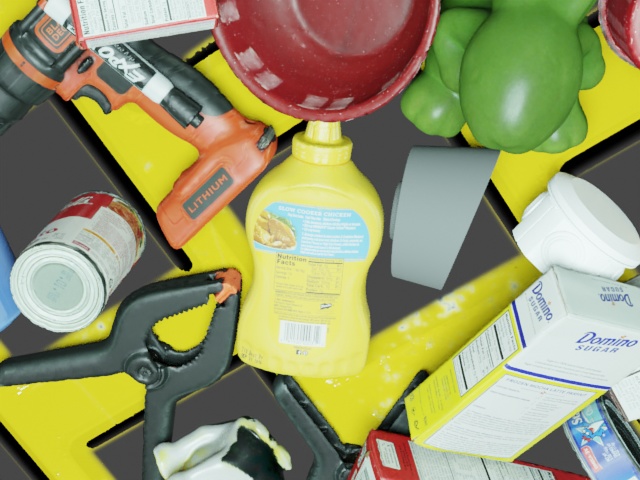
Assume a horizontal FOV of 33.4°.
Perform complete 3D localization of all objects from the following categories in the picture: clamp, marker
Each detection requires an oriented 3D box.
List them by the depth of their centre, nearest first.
[{"bbox_3d":[-0.123,-0.113,0.681,0.121,0.020,0.020,40,111,-7],"label":"marker"},{"bbox_3d":[-0.140,0.090,0.812,0.164,0.036,0.210,34,113,-12],"label":"clamp"},{"bbox_3d":[0.037,0.170,0.824,0.120,0.039,0.171,-6,115,13],"label":"clamp"}]

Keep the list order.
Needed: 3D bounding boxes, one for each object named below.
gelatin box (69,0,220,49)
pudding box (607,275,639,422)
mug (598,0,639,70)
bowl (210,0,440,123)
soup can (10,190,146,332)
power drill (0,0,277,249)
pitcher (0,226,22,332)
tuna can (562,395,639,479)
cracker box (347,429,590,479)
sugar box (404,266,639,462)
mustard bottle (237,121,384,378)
[{"bbox_3d":[-0.112,-0.162,0.658,0.089,0.030,0.073,-12,89,-7],"label":"gelatin box"},{"bbox_3d":[0.247,0.067,0.756,0.113,0.039,0.090,-28,102,14],"label":"pudding box"},{"bbox_3d":[0.235,-0.137,0.652,0.117,0.081,0.093,7,112,4],"label":"mug"},{"bbox_3d":[0.009,-0.158,0.671,0.162,0.055,0.162,9,109,26],"label":"bowl"},{"bbox_3d":[-0.168,0.014,0.751,0.068,0.102,0.068,3,112,6],"label":"soup can"},{"bbox_3d":[-0.136,-0.085,0.731,0.185,0.057,0.187,-40,102,20],"label":"power drill"},{"bbox_3d":[-0.310,-0.037,0.744,0.145,0.149,0.243,-23,111,-1],"label":"pitcher"},{"bbox_3d":[0.212,0.155,0.771,0.034,0.086,0.086,-35,104,16],"label":"tuna can"},{"bbox_3d":[0.110,0.242,0.806,0.213,0.072,0.164,14,115,-14],"label":"cracker box"},{"bbox_3d":[0.143,0.089,0.726,0.093,0.048,0.176,15,135,-27],"label":"sugar box"},{"bbox_3d":[-0.005,0.001,0.749,0.096,0.058,0.192,7,113,3],"label":"mustard bottle"}]
